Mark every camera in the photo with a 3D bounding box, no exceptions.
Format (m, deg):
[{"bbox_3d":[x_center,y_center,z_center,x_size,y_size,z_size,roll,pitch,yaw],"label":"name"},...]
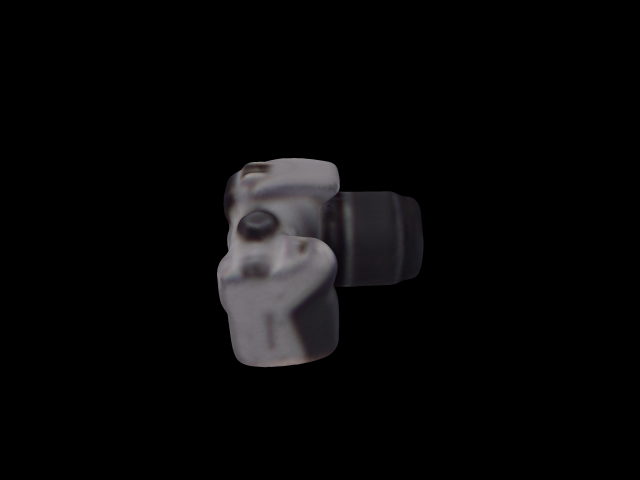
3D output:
[{"bbox_3d":[0.004,0.001,0.400,0.137,0.101,0.143,-2,36,-2],"label":"camera"}]
